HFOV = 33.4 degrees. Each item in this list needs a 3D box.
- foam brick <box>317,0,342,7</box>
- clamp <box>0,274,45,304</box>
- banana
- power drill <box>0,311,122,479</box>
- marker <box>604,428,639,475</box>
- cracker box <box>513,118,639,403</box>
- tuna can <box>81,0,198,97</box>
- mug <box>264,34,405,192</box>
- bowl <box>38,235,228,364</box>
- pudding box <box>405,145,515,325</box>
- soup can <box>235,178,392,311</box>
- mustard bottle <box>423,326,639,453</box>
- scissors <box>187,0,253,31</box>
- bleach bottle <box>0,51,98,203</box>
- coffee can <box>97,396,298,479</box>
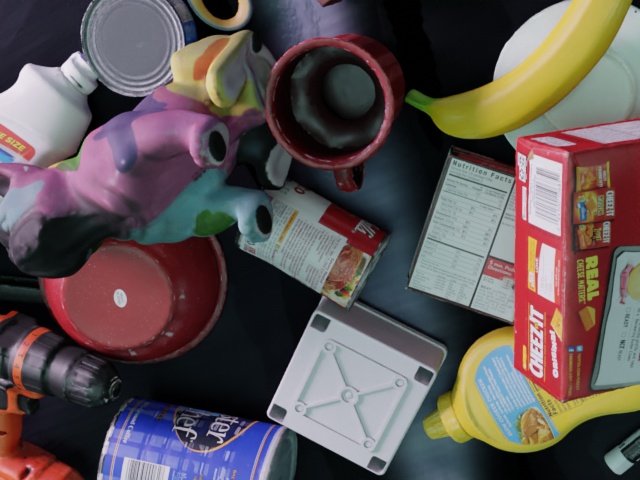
[{"bbox_3d":[0.004,-0.212,0.756,0.051,0.053,0.078,-38,93,23],"label":"foam brick"},{"bbox_3d":[-0.293,0.037,0.928,0.172,0.039,0.120,-35,90,20],"label":"clamp"},{"bbox_3d":[0.146,-0.124,0.730,0.198,0.037,0.069,-35,92,30],"label":"banana"},{"bbox_3d":[-0.245,0.149,0.910,0.185,0.057,0.188,19,125,22],"label":"power drill"},{"bbox_3d":[0.268,0.136,0.813,0.020,0.020,0.121,43,113,-1],"label":"marker"},{"bbox_3d":[0.233,0.001,0.699,0.213,0.072,0.164,-10,109,-18],"label":"cracker box"},{"bbox_3d":[-0.138,-0.156,0.824,0.086,0.033,0.086,5,109,14],"label":"tuna can"},{"bbox_3d":[0.018,-0.093,0.774,0.093,0.081,0.117,-6,105,17],"label":"mug"},{"bbox_3d":[-0.158,0.037,0.866,0.162,0.055,0.162,1,108,4],"label":"bowl"},{"bbox_3d":[0.122,-0.004,0.794,0.090,0.039,0.113,19,107,6],"label":"pudding box"},{"bbox_3d":[-0.005,0.001,0.819,0.102,0.068,0.069,29,113,6],"label":"soup can"},{"bbox_3d":[0.164,0.108,0.811,0.192,0.058,0.096,-29,93,22],"label":"mustard bottle"},{"bbox_3d":[-0.121,-0.222,0.807,0.202,0.016,0.096,17,111,10],"label":"scissors"},{"bbox_3d":[-0.279,-0.062,0.858,0.251,0.068,0.102,-42,89,6],"label":"bleach bottle"},{"bbox_3d":[-0.099,0.193,0.889,0.140,0.102,0.103,9,110,13],"label":"coffee can"}]
